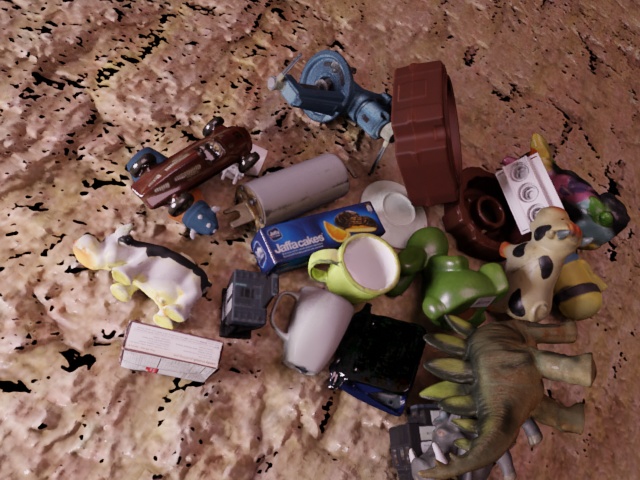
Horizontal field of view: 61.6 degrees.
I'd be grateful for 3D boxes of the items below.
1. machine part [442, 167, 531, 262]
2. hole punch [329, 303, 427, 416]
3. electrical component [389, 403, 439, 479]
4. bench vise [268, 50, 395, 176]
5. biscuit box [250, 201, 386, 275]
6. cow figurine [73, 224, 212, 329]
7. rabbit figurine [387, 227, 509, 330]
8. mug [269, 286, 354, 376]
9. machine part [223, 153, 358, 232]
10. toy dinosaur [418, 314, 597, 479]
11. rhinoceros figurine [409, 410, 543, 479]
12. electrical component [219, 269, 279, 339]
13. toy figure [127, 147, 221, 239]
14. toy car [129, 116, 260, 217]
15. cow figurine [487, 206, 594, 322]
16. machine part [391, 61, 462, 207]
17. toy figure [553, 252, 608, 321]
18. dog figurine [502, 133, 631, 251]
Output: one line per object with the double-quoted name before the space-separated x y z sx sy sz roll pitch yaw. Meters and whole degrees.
"machine part" 0.300 -0.045 0.972 0.179 0.056 0.179 10 62 -20
"hole punch" 0.084 0.172 0.757 0.116 0.092 0.142 14 57 20
"electrical component" 0.159 0.293 0.734 0.115 0.058 0.134 10 61 -22
"bench vise" 0.021 -0.232 0.894 0.240 0.129 0.224 -6 58 -46
"biscuit box" -0.002 -0.002 0.813 0.203 0.059 0.063 -16 72 -29
"cow figurine" -0.224 0.032 0.692 0.167 0.068 0.098 37 50 -6
"rabbit figurine" 0.181 0.055 0.853 0.159 0.121 0.170 -8 50 -20
"mug" -0.018 0.122 0.731 0.109 0.081 0.107 28 65 -16
"machine part" -0.040 -0.076 0.824 0.243 0.079 0.079 -26 77 -31
"toy dinosaur" 0.226 0.171 0.667 0.199 0.471 0.105 4 98 19
"rhinoceros figurine" 0.198 0.259 0.690 0.190 0.073 0.112 -25 78 -32
"electrical component" -0.093 0.079 0.696 0.048 0.119 0.075 9 64 -20
"toy figure" -0.201 -0.064 0.758 0.154 0.064 0.058 45 18 -3
"toy car" -0.166 -0.106 0.736 0.089 0.053 0.202 49 47 1
"cow figurine" 0.353 0.039 0.865 0.085 0.127 0.194 16 90 -25
"machine part" 0.181 -0.173 0.887 0.087 0.201 0.201 -5 54 18
"toy figure" 0.431 0.058 0.961 0.089 0.082 0.180 -16 74 -34
"dog figurine" 0.448 -0.095 1.003 0.108 0.191 0.219 -42 91 11
